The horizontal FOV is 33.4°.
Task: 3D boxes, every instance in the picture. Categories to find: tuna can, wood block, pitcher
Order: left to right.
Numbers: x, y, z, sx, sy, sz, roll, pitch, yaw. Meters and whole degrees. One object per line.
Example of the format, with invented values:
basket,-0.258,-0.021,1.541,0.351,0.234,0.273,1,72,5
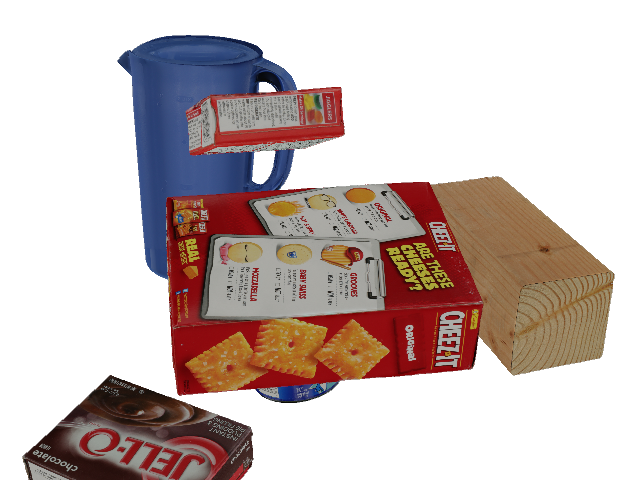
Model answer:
pitcher,-0.117,-0.082,1.095,0.144,0.243,0.149,-11,26,-29
tuna can,-0.023,0.115,0.991,0.086,0.034,0.086,-7,24,3
wood block,0.171,0.025,0.985,0.090,0.090,0.206,-8,29,-16

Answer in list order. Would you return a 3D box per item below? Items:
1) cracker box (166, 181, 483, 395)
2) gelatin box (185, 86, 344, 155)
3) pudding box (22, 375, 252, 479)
cracker box,-0.006,0.031,0.796,0.213,0.072,0.164,-4,35,-8
gelatin box,-0.034,-0.067,0.606,0.073,0.030,0.089,-6,3,-15
pudding box,-0.111,0.138,0.663,0.114,0.039,0.089,14,33,23
